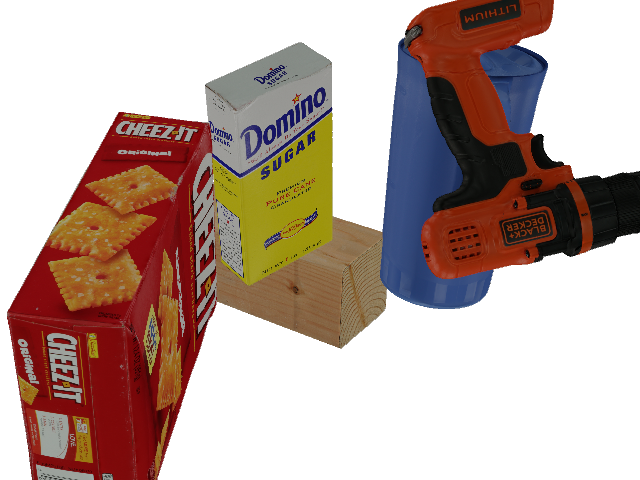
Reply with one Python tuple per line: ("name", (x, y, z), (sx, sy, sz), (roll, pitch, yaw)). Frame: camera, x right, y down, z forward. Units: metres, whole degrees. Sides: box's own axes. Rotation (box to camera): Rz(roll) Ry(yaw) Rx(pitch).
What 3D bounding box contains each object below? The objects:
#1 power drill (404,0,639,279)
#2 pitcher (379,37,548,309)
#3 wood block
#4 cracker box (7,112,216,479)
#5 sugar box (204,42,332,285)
("power drill", (0.144, -0.078, 0.734), (0.184, 0.187, 0.057), (-14, -2, -5))
("pitcher", (0.123, -0.058, 0.981), (0.145, 0.243, 0.149), (22, 29, 31))
("wood block", (-0.044, 0.020, 1.062), (0.206, 0.091, 0.090), (19, 33, 28))
("cracker box", (-0.117, 0.044, 0.660), (0.072, 0.164, 0.213), (7, 36, 5))
("sugar box", (-0.036, -0.056, 0.833), (0.093, 0.176, 0.048), (-30, 51, -28))
